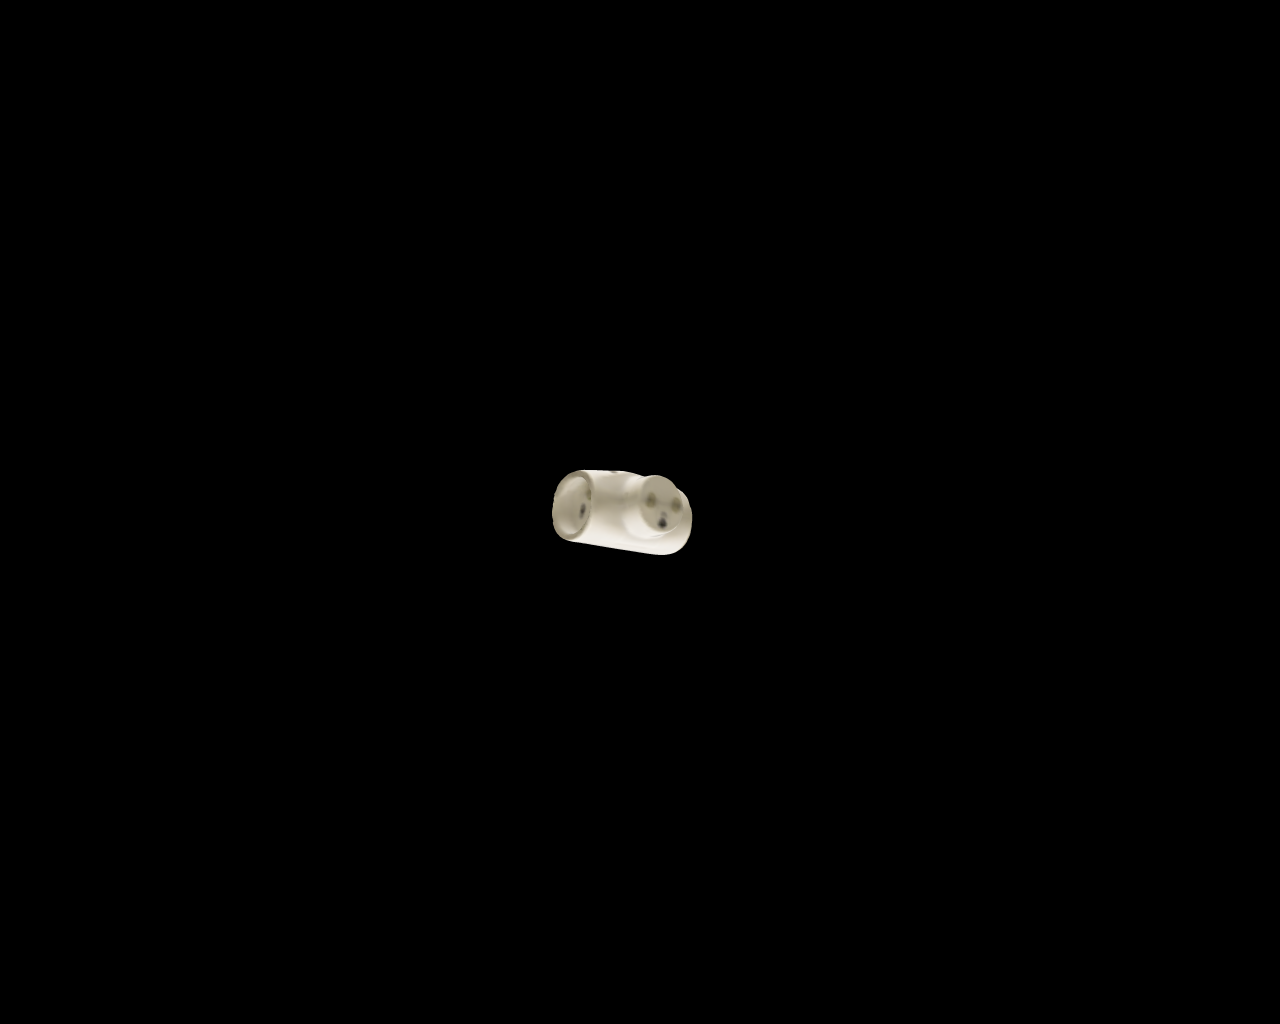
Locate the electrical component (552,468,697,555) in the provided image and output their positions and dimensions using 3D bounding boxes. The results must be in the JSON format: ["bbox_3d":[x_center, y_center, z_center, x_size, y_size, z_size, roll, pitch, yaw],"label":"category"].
[{"bbox_3d":[0.001,-0.003,0.650,0.077,0.043,0.079,11,-17,-37],"label":"electrical component"}]
